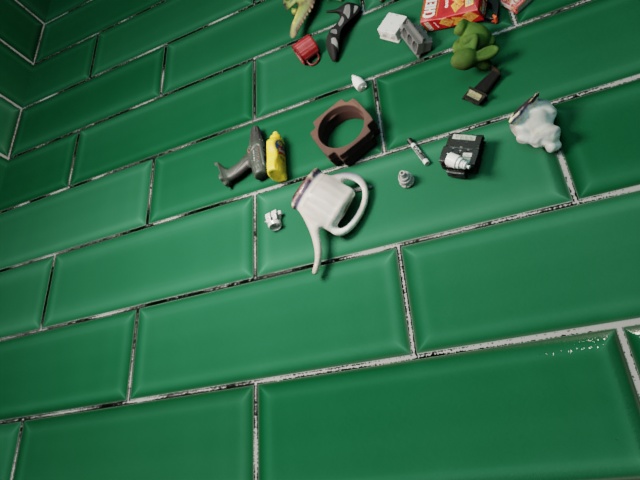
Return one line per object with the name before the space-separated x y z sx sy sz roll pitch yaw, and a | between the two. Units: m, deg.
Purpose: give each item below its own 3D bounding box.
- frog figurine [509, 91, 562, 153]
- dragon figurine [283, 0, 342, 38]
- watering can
frog figurine | 0.629 -0.324 1.476 0.159 0.122 0.138 45 82 -1
dragon figurine | -0.021 -0.996 2.116 0.242 0.120 0.419 -12 63 13
watering can | 0.005 -0.082 1.635 0.225 0.103 0.350 32 79 12
